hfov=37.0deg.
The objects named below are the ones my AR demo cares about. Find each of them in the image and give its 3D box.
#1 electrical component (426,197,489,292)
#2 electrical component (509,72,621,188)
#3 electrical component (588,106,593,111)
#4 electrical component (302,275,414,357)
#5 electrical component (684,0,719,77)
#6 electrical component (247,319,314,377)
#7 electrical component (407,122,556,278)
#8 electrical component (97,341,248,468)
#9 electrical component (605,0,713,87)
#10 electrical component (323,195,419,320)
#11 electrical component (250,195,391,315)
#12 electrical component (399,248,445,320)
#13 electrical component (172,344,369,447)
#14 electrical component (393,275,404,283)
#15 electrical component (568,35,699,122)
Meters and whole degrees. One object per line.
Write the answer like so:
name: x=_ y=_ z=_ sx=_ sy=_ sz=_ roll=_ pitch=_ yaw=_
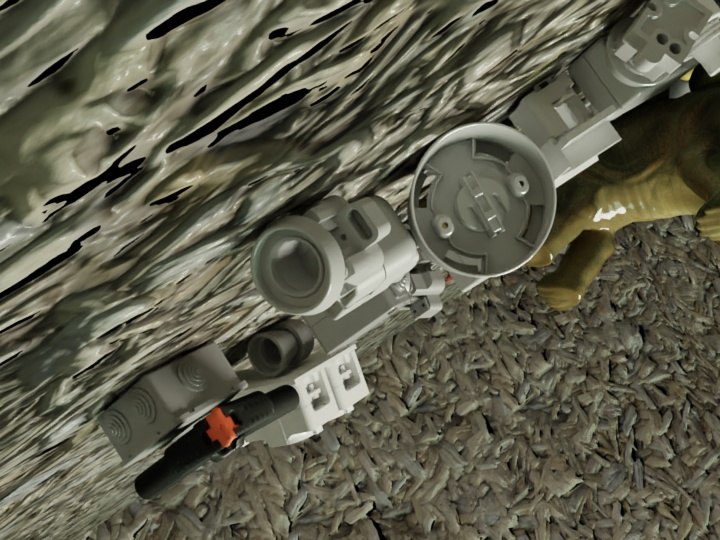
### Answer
electrical component: x=0.098 y=-0.039 z=0.900 sx=0.076 sy=0.083 sz=0.047 roll=-39 pitch=172 yaw=38
electrical component: x=0.139 y=-0.098 z=0.744 sx=0.042 sy=0.063 sz=0.081 roll=-32 pitch=173 yaw=-14
electrical component: x=0.212 y=-0.099 z=0.970 sx=0.062 sy=0.096 sz=0.061 roll=-36 pitch=174 yaw=19
electrical component: x=-0.001 y=0.025 z=0.984 sx=0.096 sy=0.061 sz=0.062 roll=-36 pitch=174 yaw=18
electrical component: x=0.224 y=-0.159 z=0.721 sx=0.048 sy=0.062 sz=0.048 roll=-34 pitch=174 yaw=-4
electrical component: x=-0.076 y=0.075 z=1.049 sx=0.045 sy=0.045 sz=0.055 roll=-38 pitch=173 yaw=34
electrical component: x=0.079 y=-0.044 z=0.715 sx=0.099 sy=0.099 sz=0.064 roll=-33 pitch=180 yaw=-7
electrical component: x=-0.154 y=0.108 z=0.875 sx=0.100 sy=0.048 sz=0.100 roll=-39 pitch=172 yaw=38
electrical component: x=0.186 y=-0.146 z=0.684 sx=0.066 sy=0.048 sz=0.055 roll=-56 pitch=-178 yaw=-17
electrical component: x=-0.001 y=-0.010 z=0.740 sx=0.059 sy=0.053 sz=0.095 roll=-32 pitch=173 yaw=-19
electrical component: x=-0.027 y=-0.007 z=0.617 sx=0.078 sy=0.058 sz=0.057 roll=-37 pitch=176 yaw=29
electrical component: x=0.040 y=0.009 z=1.046 sx=0.057 sy=0.078 sz=0.058 roll=-1 pitch=152 yaw=-43
electrical component: x=-0.096 y=0.136 z=1.084 sx=0.186 sy=0.060 sz=0.105 roll=-16 pitch=-174 yaw=35
electrical component: x=0.000 y=0.000 z=0.894 sx=0.065 sy=0.044 sz=0.044 roll=-24 pitch=169 yaw=-36
electrical component: x=0.182 y=-0.135 z=0.764 sx=0.083 sy=0.047 sz=0.076 roll=-29 pitch=172 yaw=-38
